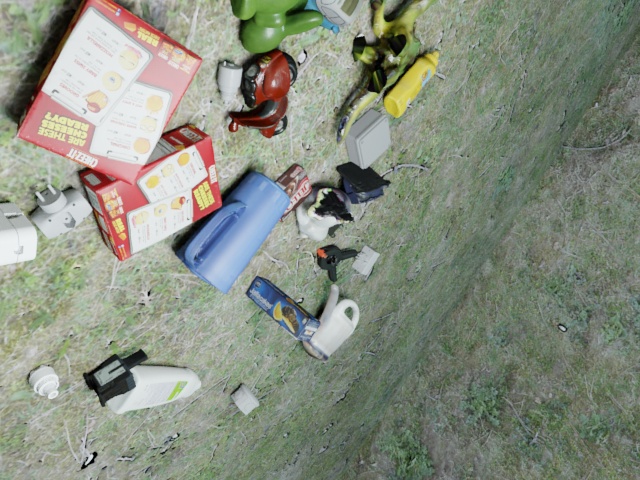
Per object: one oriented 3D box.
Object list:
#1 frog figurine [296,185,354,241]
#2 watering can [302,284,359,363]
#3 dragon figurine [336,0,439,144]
[{"bbox_3d":[0.004,-0.065,1.300,0.138,0.124,0.157,-10,168,-20],"label":"frog figurine"},{"bbox_3d":[0.028,0.268,1.633,0.226,0.105,0.341,-48,149,-10],"label":"watering can"},{"bbox_3d":[0.171,-0.413,1.191,0.245,0.123,0.402,-23,147,-54],"label":"dragon figurine"}]
